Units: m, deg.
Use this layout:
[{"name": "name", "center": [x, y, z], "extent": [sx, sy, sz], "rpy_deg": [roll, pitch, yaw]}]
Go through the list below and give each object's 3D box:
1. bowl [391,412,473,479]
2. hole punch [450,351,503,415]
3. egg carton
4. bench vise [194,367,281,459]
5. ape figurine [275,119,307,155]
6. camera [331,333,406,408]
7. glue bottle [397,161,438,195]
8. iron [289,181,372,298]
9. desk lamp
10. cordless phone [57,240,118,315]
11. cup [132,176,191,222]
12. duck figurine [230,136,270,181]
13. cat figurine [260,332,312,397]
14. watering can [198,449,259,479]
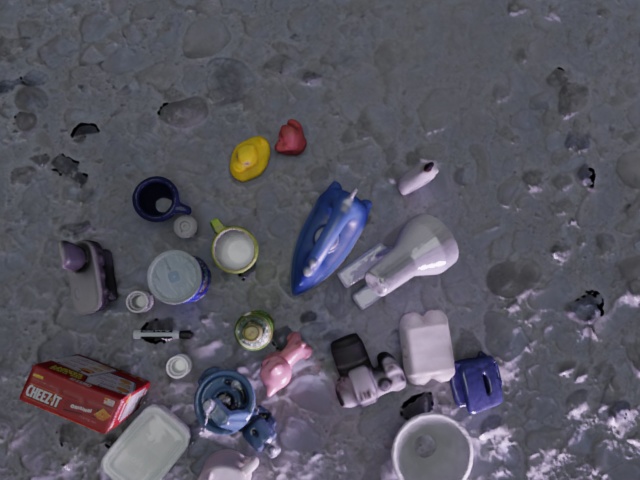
[{"name": "bowl", "center": [0.222, 0.431, 1.172], "extent": [0.167, 0.074, 0.167], "rpy_deg": [0, 85, -4]}, {"name": "hole punch", "center": [0.328, 0.294, 1.184], "extent": [0.101, 0.091, 0.109], "rpy_deg": [-12, 86, -5]}, {"name": "egg carton", "center": [0.221, 0.224, 1.194], "extent": [0.107, 0.069, 0.150], "rpy_deg": [-8, 85, -4]}, {"name": "bench vise", "center": [-0.150, 0.326, 1.084], "extent": [0.207, 0.219, 0.121], "rpy_deg": [27, 84, -1]}, {"name": "ape figurine", "center": [-0.064, -0.217, 1.204], "extent": [0.078, 0.092, 0.076], "rpy_deg": [-42, 88, -6]}, {"name": "camera", "center": [0.088, 0.258, 1.166], "extent": [0.143, 0.100, 0.137], "rpy_deg": [-21, 86, -5]}, {"name": "glue bottle", "center": [0.208, -0.136, 1.174], "extent": [0.078, 0.173, 0.037], "rpy_deg": [-27, 87, -6]}, {"name": "iron", "center": [0.011, 0.004, 1.164], "extent": [0.118, 0.141, 0.258], "rpy_deg": [29, 83, -1]}, {"name": "desk lamp", "center": [0.151, 0.050, 1.133], "extent": [0.203, 0.213, 0.118], "rpy_deg": [-35, 88, -6]}, {"name": "cordless phone", "center": [-0.465, 0.070, 1.103], "extent": [0.094, 0.185, 0.148], "rpy_deg": [-14, 86, -5]}, {"name": "cup", "center": [-0.314, -0.073, 1.172], "extent": [0.118, 0.095, 0.092], "rpy_deg": [19, 84, -2]}, {"name": "duck figurine", "center": [-0.148, -0.177, 1.198], "extent": [0.077, 0.086, 0.104], "rpy_deg": [38, 83, 0]}, {"name": "cat figurine", "center": [-0.073, 0.248, 1.147], "extent": [0.067, 0.117, 0.128], "rpy_deg": [45, 84, 1]}, {"name": "watering can", "center": [-0.189, 0.478, 1.080], "extent": [0.101, 0.194, 0.173], "rpy_deg": [30, 84, 0]}]
